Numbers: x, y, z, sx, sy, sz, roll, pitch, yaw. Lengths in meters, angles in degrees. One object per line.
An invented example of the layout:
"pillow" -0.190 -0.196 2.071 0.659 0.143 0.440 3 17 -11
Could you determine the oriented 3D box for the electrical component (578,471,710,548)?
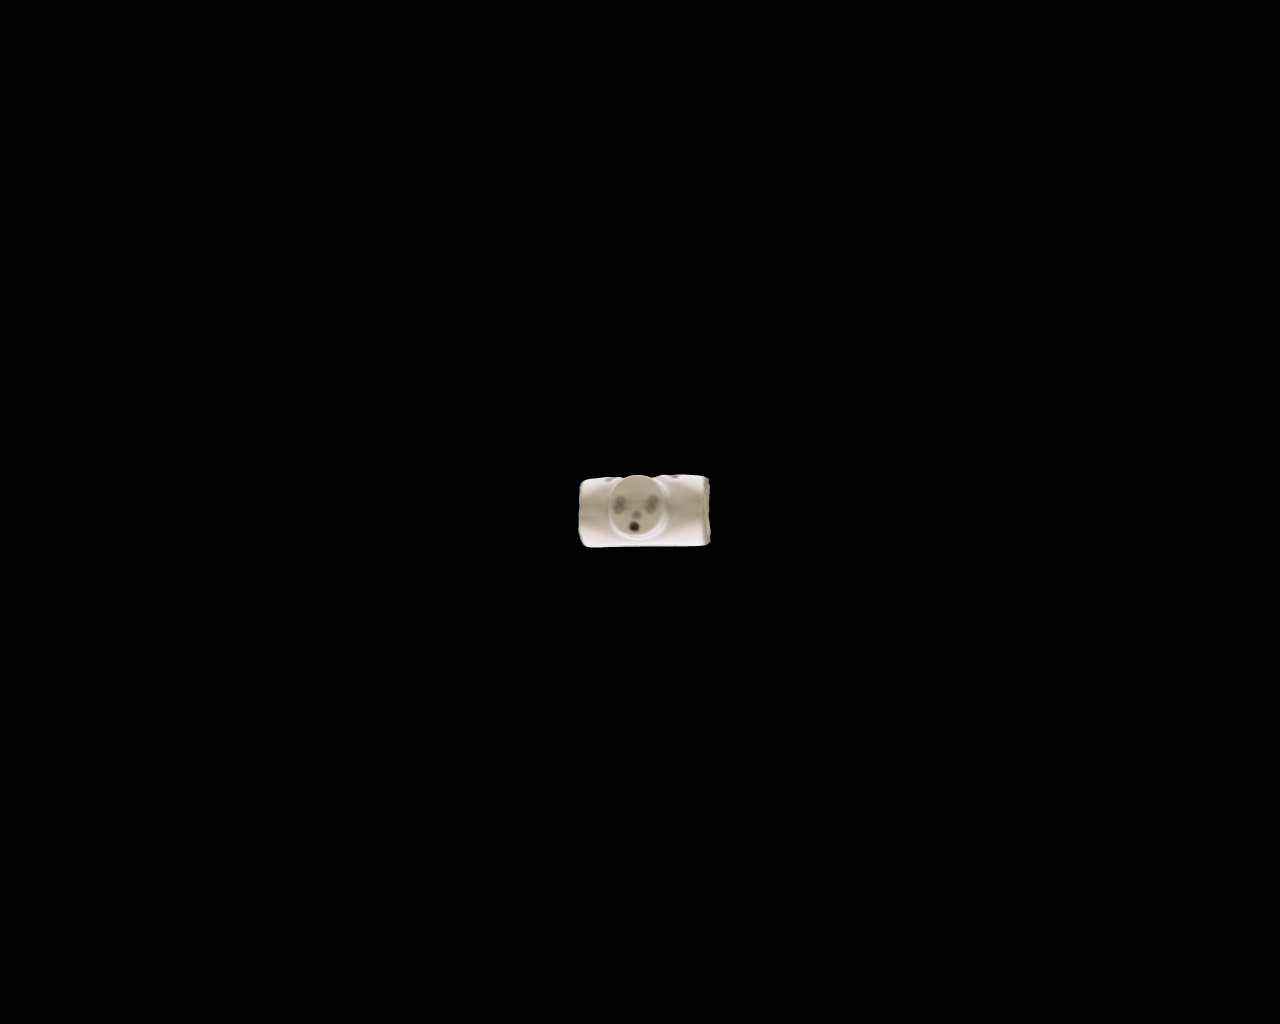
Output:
"electrical component" 0.001 -0.003 0.650 0.077 0.044 0.079 -1 -7 9
